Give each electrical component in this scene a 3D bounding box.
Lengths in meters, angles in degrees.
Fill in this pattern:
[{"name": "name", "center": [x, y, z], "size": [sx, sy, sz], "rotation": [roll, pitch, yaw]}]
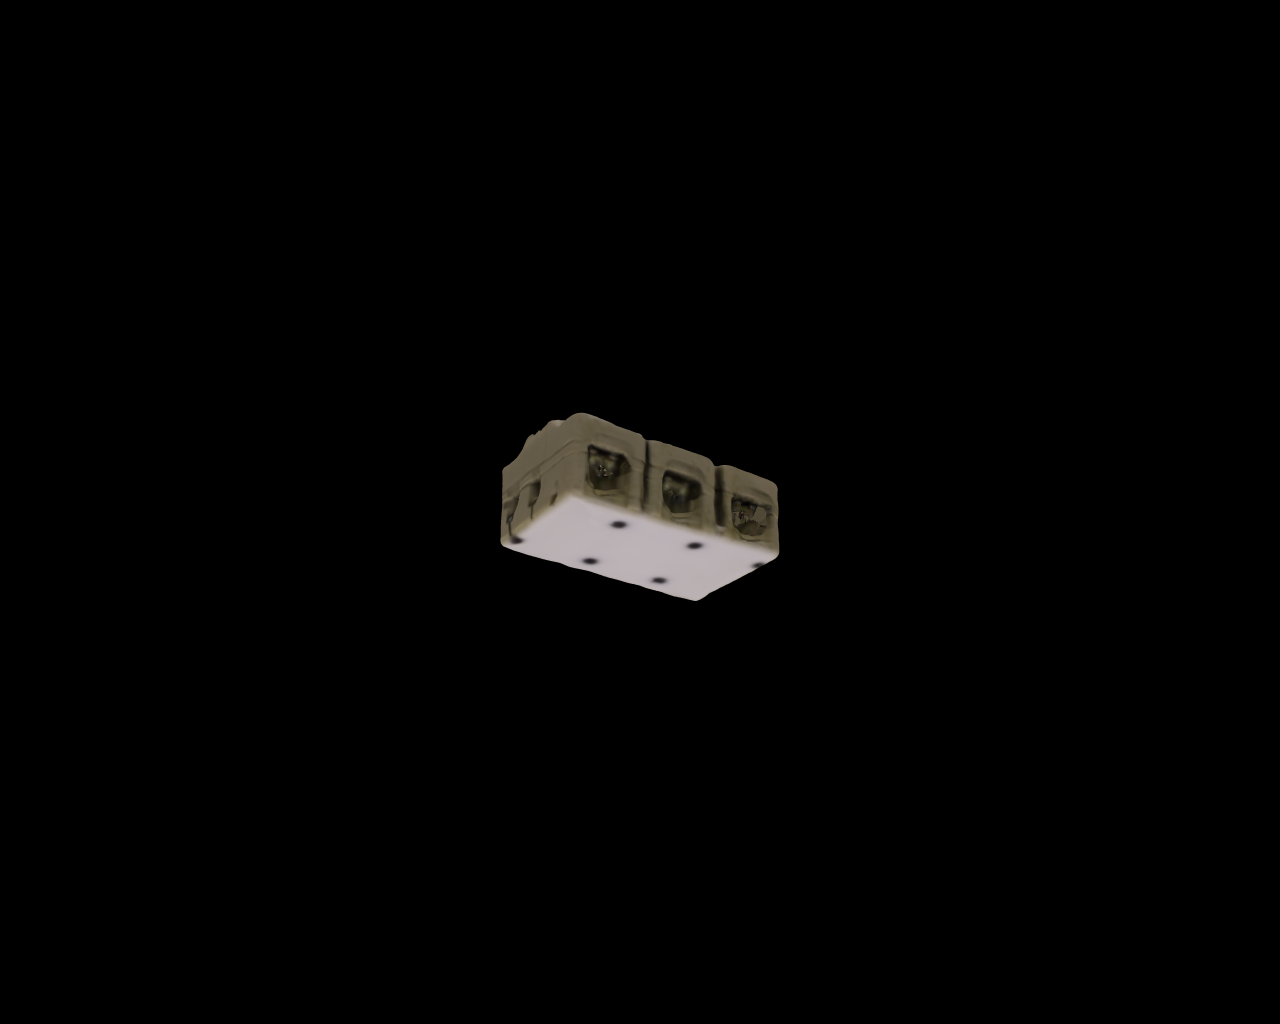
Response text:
[{"name": "electrical component", "center": [0.001, -0.003, 0.650], "size": [0.150, 0.062, 0.089], "rotation": [18, -32, -31]}]
